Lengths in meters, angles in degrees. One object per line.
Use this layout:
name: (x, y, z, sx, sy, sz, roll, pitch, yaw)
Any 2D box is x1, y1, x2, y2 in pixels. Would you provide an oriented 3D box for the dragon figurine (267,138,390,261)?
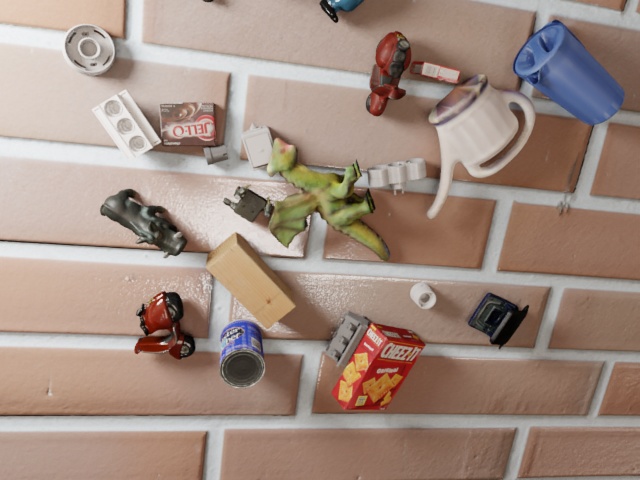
dragon figurine: (0.004, -0.059, 1.168, 0.242, 0.125, 0.402, -20, 123, 6)

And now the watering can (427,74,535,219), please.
watering can: (0.330, -0.223, 1.172, 0.347, 0.105, 0.222, -42, 109, 4)
